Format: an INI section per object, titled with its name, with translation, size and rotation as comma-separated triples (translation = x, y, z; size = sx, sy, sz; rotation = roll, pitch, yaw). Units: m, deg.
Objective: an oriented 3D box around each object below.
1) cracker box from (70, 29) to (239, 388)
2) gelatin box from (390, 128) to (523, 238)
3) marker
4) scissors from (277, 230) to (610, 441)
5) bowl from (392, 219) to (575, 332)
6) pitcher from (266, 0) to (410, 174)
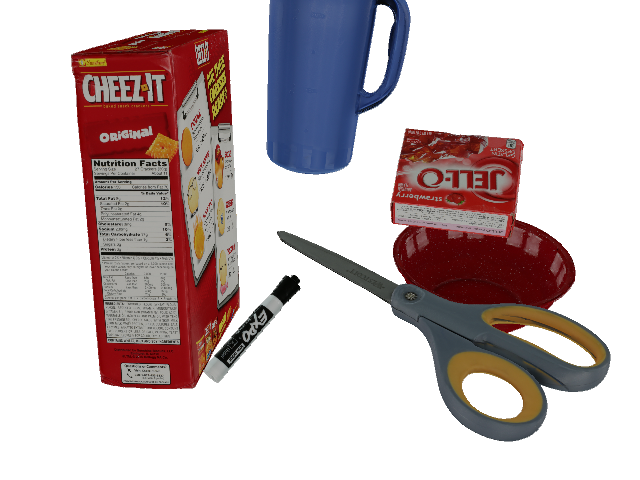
[cracker box]
translation = -0.105, -0.028, 0.722
size = 0.072, 0.214, 0.164
rotation = 0, 15, 7
[gelatin box]
translation = 0.100, -0.043, 0.778
size = 0.089, 0.073, 0.030
rotation = 7, -37, 10
[marker]
translation = -0.060, 0.078, 0.965
size = 0.020, 0.121, 0.020
rotation = 37, -19, 14
[scissors]
translation = 0.047, 0.047, 0.557
size = 0.202, 0.016, 0.096
rotation = 15, 42, 21
[bowl]
translation = 0.143, 0.037, 0.958
size = 0.162, 0.055, 0.162
rotation = 2, 32, -2
[pitcher]
translation = 0.006, -0.206, 1.288
size = 0.144, 0.243, 0.149
rotation = -9, 30, -27
